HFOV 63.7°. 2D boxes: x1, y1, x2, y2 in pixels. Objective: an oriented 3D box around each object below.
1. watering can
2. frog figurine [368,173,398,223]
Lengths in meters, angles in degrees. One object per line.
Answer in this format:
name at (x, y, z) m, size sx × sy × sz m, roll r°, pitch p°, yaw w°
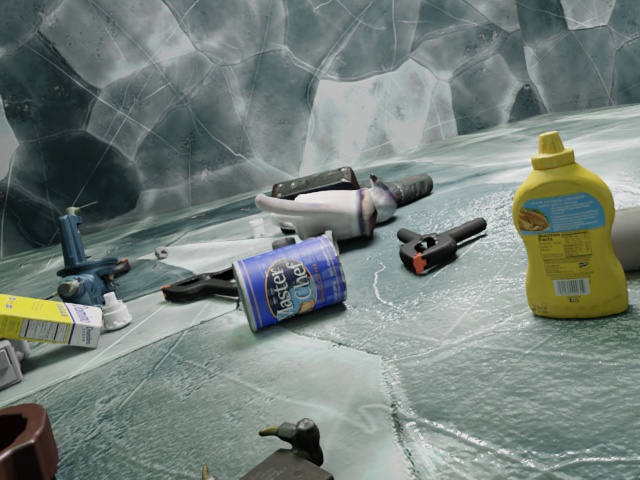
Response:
watering can at (0.003, -0.053, 1.048) m, size 0.224 × 0.105 × 0.346 m, roll -5°, pitch -6°, yaw 8°
frog figurine at (0.104, -0.069, 1.226) m, size 0.122 × 0.159 × 0.139 m, roll 39°, pitch 6°, yaw -11°
